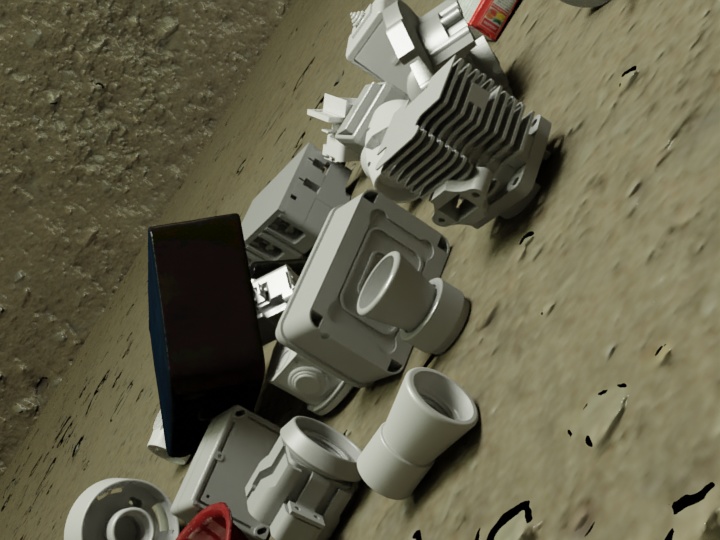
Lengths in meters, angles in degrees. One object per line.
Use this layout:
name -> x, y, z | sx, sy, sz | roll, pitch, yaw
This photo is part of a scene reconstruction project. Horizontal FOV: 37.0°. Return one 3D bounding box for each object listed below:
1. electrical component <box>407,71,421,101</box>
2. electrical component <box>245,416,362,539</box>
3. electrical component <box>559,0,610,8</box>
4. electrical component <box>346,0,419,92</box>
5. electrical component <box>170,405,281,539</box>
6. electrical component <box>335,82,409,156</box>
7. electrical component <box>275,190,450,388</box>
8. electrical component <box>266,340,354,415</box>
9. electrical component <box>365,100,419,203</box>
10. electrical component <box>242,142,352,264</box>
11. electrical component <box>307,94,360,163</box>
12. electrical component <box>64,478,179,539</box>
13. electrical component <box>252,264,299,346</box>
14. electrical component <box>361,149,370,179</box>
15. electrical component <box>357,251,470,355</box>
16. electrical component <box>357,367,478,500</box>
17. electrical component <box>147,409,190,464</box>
electrical component -> 0.064, -0.161, 0.930 | 0.048, 0.048, 0.062 | -55, 8, 13
electrical component -> -0.032, 0.127, 0.655 | 0.057, 0.058, 0.078 | -60, 15, 7
electrical component -> 0.163, -0.205, 0.677 | 0.138, 0.052, 0.073 | -30, 32, 61
electrical component -> 0.030, -0.218, 1.041 | 0.061, 0.096, 0.061 | -50, 18, 29
electrical component -> -0.093, 0.157, 0.780 | 0.061, 0.062, 0.096 | -35, 28, 57
electrical component -> 0.016, -0.135, 0.996 | 0.061, 0.061, 0.096 | -59, 15, 0
electrical component -> 0.001, 0.014, 0.726 | 0.057, 0.078, 0.113 | -27, 34, 58
electrical component -> -0.028, 0.060, 0.780 | 0.080, 0.051, 0.080 | -53, 16, 22
electrical component -> 0.046, -0.104, 0.864 | 0.079, 0.043, 0.077 | -27, 44, 29
electrical component -> -0.073, -0.053, 1.119 | 0.150, 0.062, 0.089 | -36, 27, 55
electrical component -> -0.008, -0.138, 1.059 | 0.042, 0.081, 0.063 | 29, 117, 54
electrical component -> -0.210, 0.232, 0.950 | 0.064, 0.099, 0.099 | -25, 37, 54
electrical component -> -0.077, 0.030, 0.954 | 0.064, 0.081, 0.042 | -28, 55, 13
electrical component -> 0.024, -0.090, 0.929 | 0.040, 0.040, 0.046 | -55, 21, 15
electrical component -> 0.033, 0.021, 0.655 | 0.045, 0.055, 0.045 | -53, 16, 22
electrical component -> 0.027, 0.090, 0.570 | 0.065, 0.044, 0.044 | -57, 14, 25
electrical component -> -0.174, 0.150, 1.084 | 0.079, 0.044, 0.077 | -31, 31, 58
